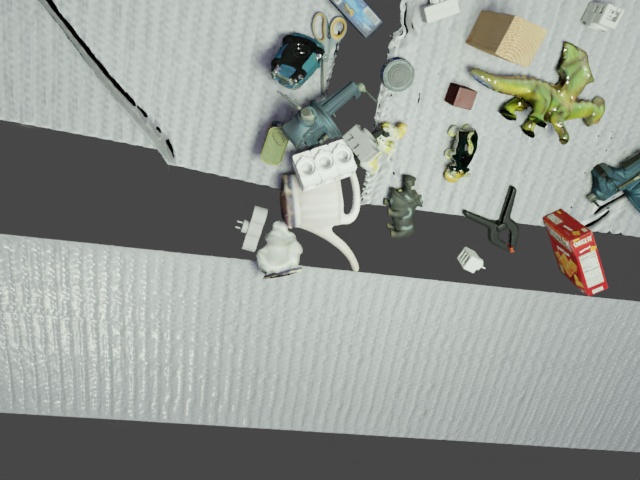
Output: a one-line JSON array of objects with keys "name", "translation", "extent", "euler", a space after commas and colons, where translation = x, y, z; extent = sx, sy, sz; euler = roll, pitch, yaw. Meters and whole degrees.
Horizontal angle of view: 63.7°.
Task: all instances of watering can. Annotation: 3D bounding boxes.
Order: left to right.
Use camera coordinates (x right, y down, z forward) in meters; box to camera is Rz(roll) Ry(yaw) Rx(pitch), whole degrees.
[{"name": "watering can", "translation": [0.004, -0.072, 1.433], "extent": [0.224, 0.104, 0.346], "euler": [-5, 96, -3]}]

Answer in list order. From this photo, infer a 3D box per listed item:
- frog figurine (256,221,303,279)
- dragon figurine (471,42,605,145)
[{"name": "frog figurine", "translation": [-0.122, 0.028, 1.505], "extent": [0.137, 0.122, 0.161], "euler": [-13, 80, 11]}, {"name": "dragon figurine", "translation": [0.609, -0.410, 1.367], "extent": [0.407, 0.123, 0.243], "euler": [34, 91, -20]}]
